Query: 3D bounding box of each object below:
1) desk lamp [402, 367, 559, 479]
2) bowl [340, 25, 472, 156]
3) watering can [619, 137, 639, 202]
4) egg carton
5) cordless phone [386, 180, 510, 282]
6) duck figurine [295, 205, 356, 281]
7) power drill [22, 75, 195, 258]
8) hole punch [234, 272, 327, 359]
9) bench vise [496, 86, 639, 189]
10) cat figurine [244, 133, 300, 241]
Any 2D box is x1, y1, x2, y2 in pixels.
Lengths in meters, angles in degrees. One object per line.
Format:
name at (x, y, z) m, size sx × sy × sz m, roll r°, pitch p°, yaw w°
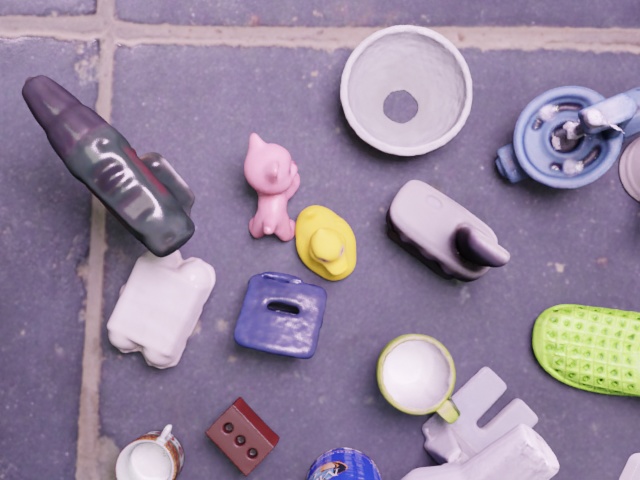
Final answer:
desk lamp at (0.173, 0.259, 0.651) m, size 0.118 × 0.213 × 0.203 m, roll 45°, pitch 89°, yaw 4°
bowl at (0.108, -0.186, 0.747) m, size 0.167 × 0.075 × 0.167 m, roll 0°, pitch 87°, yaw 1°
watering can at (0.447, -0.092, 0.675) m, size 0.101 × 0.194 × 0.173 m, roll 9°, pitch 87°, yaw 2°
egg carton at (-0.205, 0.084, 0.741) m, size 0.107 × 0.069 × 0.150 m, roll 23°, pitch 88°, yaw 3°
cordless phone at (0.154, -0.015, 0.681) m, size 0.147 × 0.185 × 0.094 m, roll 33°, pitch 88°, yaw 3°
duck figurine at (0.007, 0.003, 0.733) m, size 0.077 × 0.086 × 0.104 m, roll -28°, pitch 86°, yaw 0°
power drill at (-0.229, -0.076, 0.681) m, size 0.075 × 0.208 × 0.229 m, roll -42°, pitch 87°, yaw -1°
hole punch at (-0.049, 0.093, 0.727) m, size 0.108 × 0.091 × 0.101 m, roll 11°, pitch 87°, yaw 2°
bench vise at (0.322, -0.147, 0.668) m, size 0.207 × 0.220 × 0.121 m, roll -40°, pitch 86°, yaw -1°
cat figurine at (-0.063, -0.065, 0.722) m, size 0.067 × 0.118 × 0.128 m, roll 2°, pitch 87°, yaw 2°
